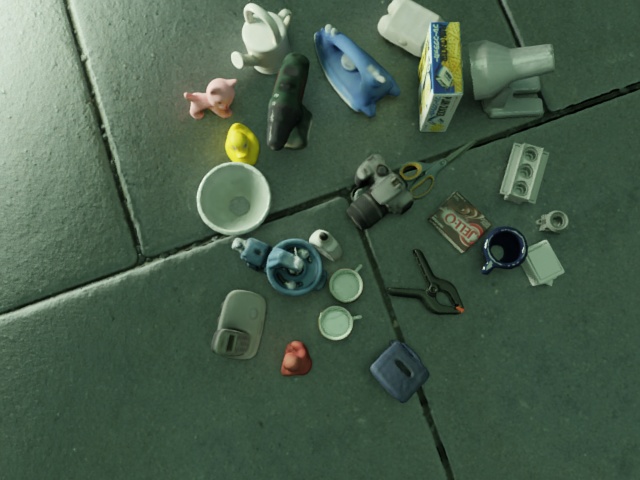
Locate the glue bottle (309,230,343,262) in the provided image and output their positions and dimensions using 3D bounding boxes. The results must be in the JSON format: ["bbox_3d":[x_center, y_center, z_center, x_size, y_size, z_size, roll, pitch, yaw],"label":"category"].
[{"bbox_3d":[0.011,0.004,1.218,0.078,0.173,0.037,36,84,8],"label":"glue bottle"}]

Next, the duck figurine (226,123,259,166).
[{"bbox_3d":[-0.183,-0.224,1.309,0.077,0.086,0.104,-14,80,0],"label":"duck figurine"}]

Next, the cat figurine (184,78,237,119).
[{"bbox_3d":[-0.247,-0.331,1.314,0.127,0.118,0.067,-4,80,2],"label":"cat figurine"}]

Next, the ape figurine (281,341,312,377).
[{"bbox_3d":[-0.055,0.259,1.220,0.076,0.092,0.078,43,85,9],"label":"ape figurine"}]

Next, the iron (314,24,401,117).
[{"bbox_3d":[0.068,-0.412,1.302,0.119,0.141,0.258,-41,81,-4],"label":"iron"}]

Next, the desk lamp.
[{"bbox_3d":[0.406,-0.353,1.241,0.203,0.213,0.118,-3,80,2],"label":"desk lamp"}]

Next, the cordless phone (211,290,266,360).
[{"bbox_3d":[-0.176,0.176,1.192,0.094,0.185,0.148,7,81,4],"label":"cordless phone"}]

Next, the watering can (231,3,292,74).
[{"bbox_3d":[-0.127,-0.455,1.291,0.101,0.194,0.173,18,82,6],"label":"watering can"}]

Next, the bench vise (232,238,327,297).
[{"bbox_3d":[-0.090,0.053,1.191,0.207,0.220,0.121,4,81,3],"label":"bench vise"}]

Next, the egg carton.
[{"bbox_3d":[0.216,-0.498,1.346,0.150,0.069,0.107,31,83,7],"label":"egg carton"}]

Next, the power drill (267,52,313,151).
[{"bbox_3d":[-0.065,-0.276,1.251,0.075,0.208,0.230,9,81,4],"label":"power drill"}]

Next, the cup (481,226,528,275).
[{"bbox_3d":[0.383,0.033,1.237,0.091,0.095,0.118,40,84,8],"label":"cup"}]

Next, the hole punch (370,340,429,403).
[{"bbox_3d":[0.167,0.274,1.208,0.101,0.091,0.108,-44,81,-5],"label":"hole punch"}]

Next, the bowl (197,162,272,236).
[{"bbox_3d":[-0.188,-0.087,1.292,0.167,0.075,0.167,0,80,2],"label":"bowl"}]

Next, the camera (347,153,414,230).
[{"bbox_3d":[0.118,-0.099,1.268,0.137,0.101,0.143,-39,81,-4],"label":"camera"}]
